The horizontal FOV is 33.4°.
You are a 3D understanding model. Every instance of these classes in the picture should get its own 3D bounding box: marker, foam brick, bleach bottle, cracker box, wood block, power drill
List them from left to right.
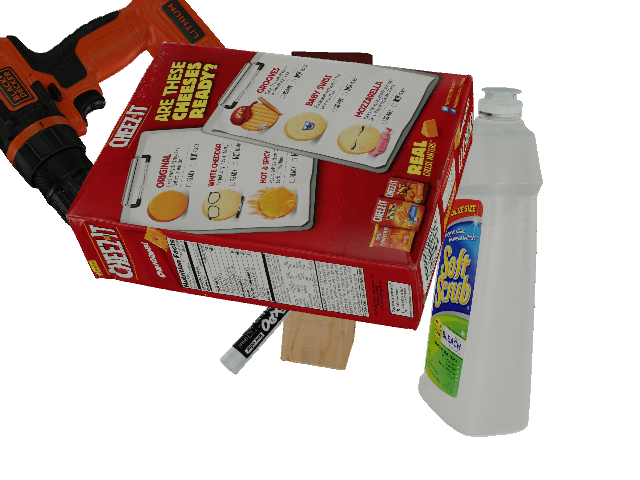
[{"bbox_3d":[-0.162,-0.112,0.814,0.187,0.184,0.057,-31,-16,-29],"label":"power drill"},{"bbox_3d":[-0.039,0.064,0.913,0.020,0.121,0.020,38,-17,14],"label":"marker"},{"bbox_3d":[-0.024,-0.039,0.669,0.214,0.164,0.072,8,-39,15],"label":"cracker box"},{"bbox_3d":[0.005,0.053,1.398,0.090,0.206,0.090,8,23,6],"label":"wood block"},{"bbox_3d":[0.011,-0.159,1.050,0.078,0.051,0.053,1,12,-3],"label":"foam brick"},{"bbox_3d":[0.122,0.012,0.793,0.068,0.251,0.103,-3,16,-16],"label":"bleach bottle"}]
